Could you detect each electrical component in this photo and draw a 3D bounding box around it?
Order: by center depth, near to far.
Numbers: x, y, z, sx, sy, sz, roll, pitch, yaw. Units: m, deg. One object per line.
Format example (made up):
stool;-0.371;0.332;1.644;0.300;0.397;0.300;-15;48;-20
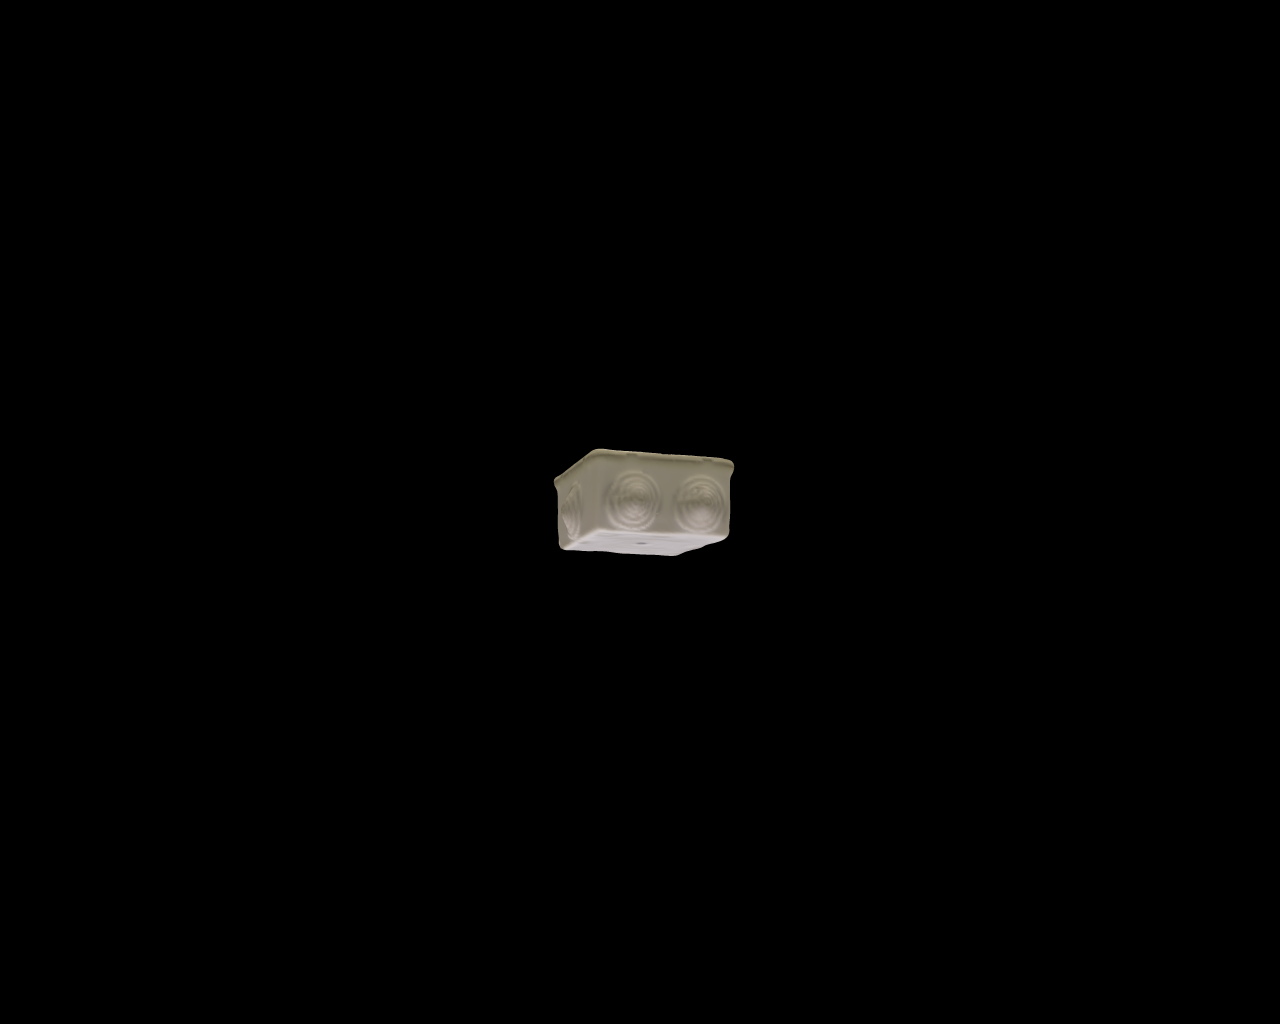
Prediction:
electrical component;0.001;-0.003;0.650;0.100;0.048;0.099;4;-11;-20
